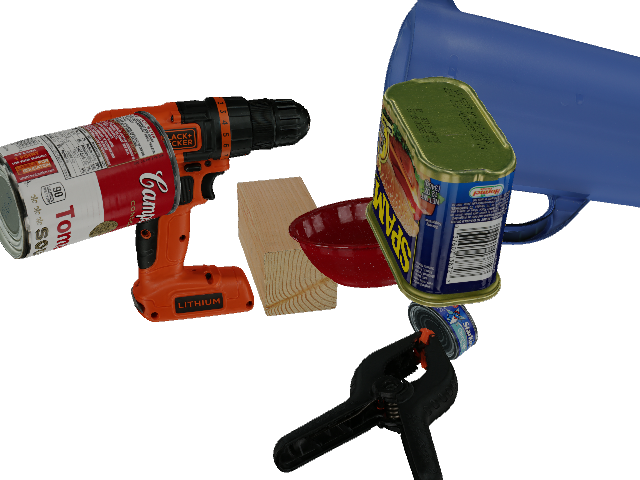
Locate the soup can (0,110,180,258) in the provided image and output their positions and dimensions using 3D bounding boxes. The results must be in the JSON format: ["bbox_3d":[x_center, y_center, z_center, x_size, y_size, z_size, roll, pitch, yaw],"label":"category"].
[{"bbox_3d":[-0.146,-0.035,0.648,0.102,0.068,0.069,-19,10,-31],"label":"soup can"}]

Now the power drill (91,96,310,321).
[{"bbox_3d":[-0.097,-0.030,0.914,0.184,0.188,0.057,-6,20,-13],"label":"power drill"}]

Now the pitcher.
[{"bbox_3d":[0.165,-0.084,0.809,0.242,0.149,0.145,11,44,-3],"label":"pitcher"}]

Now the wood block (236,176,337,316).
[{"bbox_3d":[-0.045,0.003,1.359,0.090,0.090,0.206,-6,28,-12],"label":"wood block"}]

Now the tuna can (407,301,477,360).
[{"bbox_3d":[0.143,0.099,1.263,0.033,0.086,0.086,-35,16,-23],"label":"tuna can"}]

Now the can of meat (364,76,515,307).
[{"bbox_3d":[0.064,-0.029,0.577,0.057,0.084,0.102,-6,38,-12],"label":"can of meat"}]

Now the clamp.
[{"bbox_3d":[0.059,0.123,0.764,0.120,0.039,0.171,18,40,28],"label":"clamp"}]

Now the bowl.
[{"bbox_3d":[0.052,0.004,1.026,0.162,0.055,0.162,-7,17,2],"label":"bowl"}]
